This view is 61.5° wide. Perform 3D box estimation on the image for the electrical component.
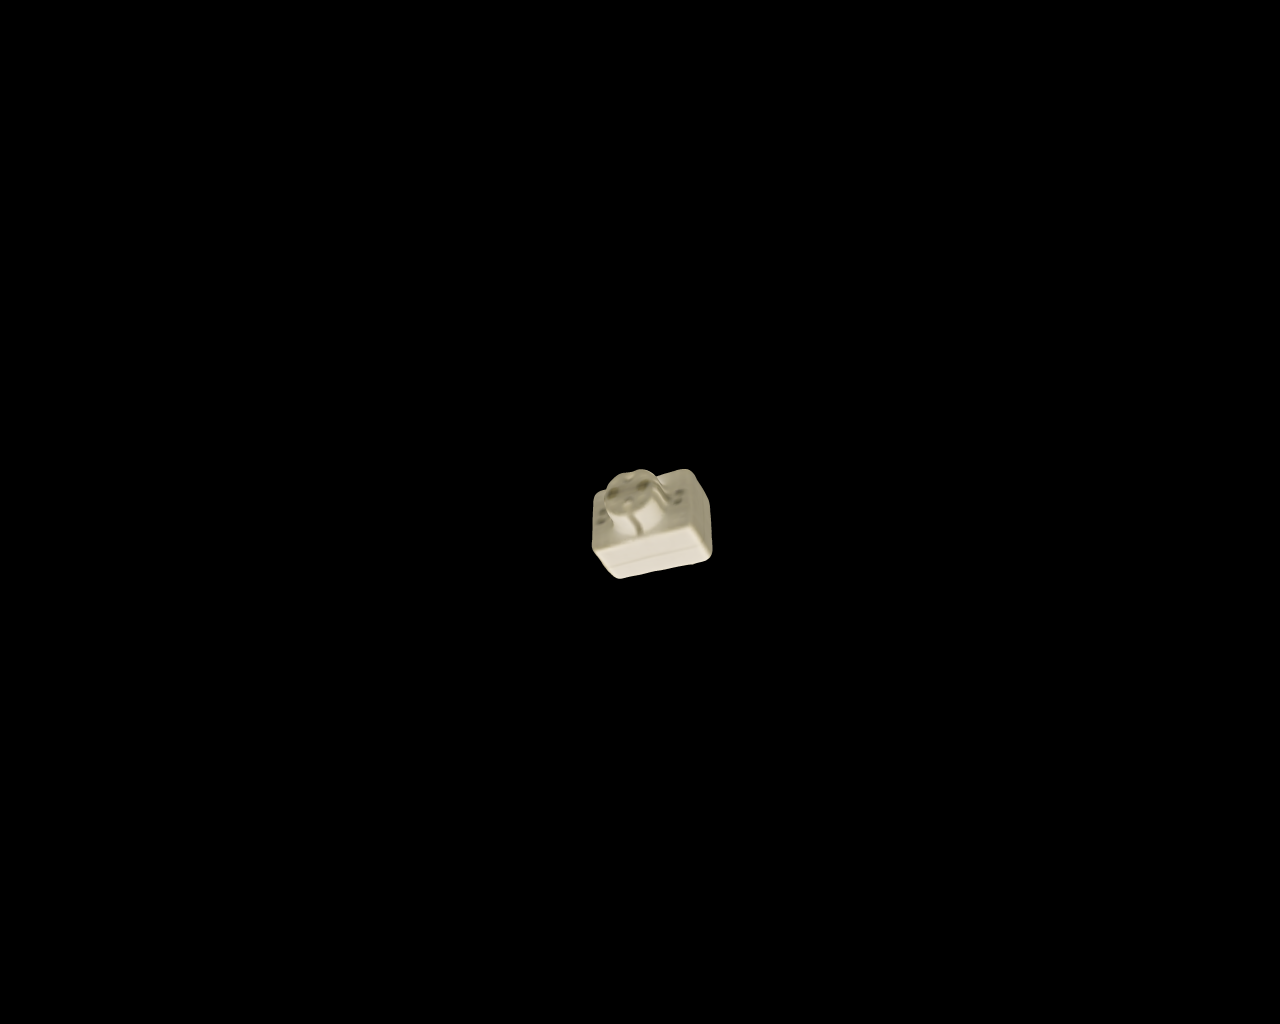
[{"bbox_3d":[0.001,-0.003,0.650,0.066,0.047,0.076,-14,-40,17],"label":"electrical component"}]
